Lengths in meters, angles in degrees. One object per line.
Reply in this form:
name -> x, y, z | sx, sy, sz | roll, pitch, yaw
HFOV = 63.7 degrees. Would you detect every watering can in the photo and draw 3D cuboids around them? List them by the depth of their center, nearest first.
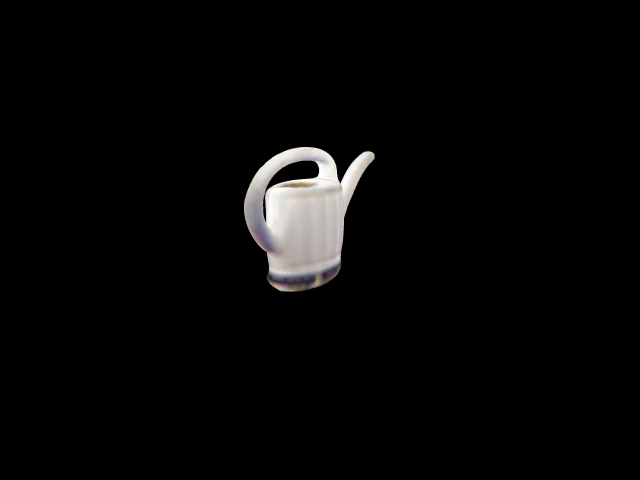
watering can -> 0.003, -0.043, 0.850 | 0.104, 0.222, 0.350 | 8, 16, 34
